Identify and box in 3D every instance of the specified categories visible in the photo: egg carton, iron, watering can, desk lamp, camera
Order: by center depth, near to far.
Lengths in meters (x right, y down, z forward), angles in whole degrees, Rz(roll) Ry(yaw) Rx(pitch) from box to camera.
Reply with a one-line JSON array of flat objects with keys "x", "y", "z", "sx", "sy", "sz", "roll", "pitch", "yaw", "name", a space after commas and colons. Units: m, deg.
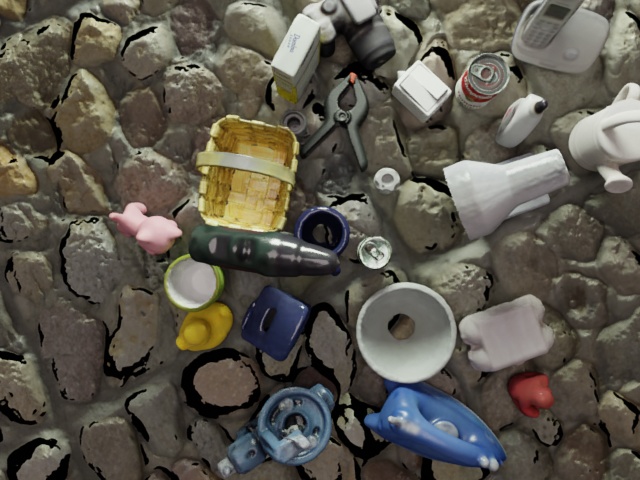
[{"x": 0.288, "y": -0.082, "z": 0.908, "sx": 0.203, "sy": 0.213, "sz": 0.118, "roll": -20, "pitch": 89, "yaw": 0, "name": "desk lamp"}, {"x": 0.489, "y": -0.164, "z": 0.918, "sx": 0.101, "sy": 0.194, "sz": 0.173, "roll": -10, "pitch": 89, "yaw": 1, "name": "watering can"}, {"x": 0.209, "y": 0.324, "z": 0.939, "sx": 0.258, "sy": 0.141, "sz": 0.119, "roll": 25, "pitch": 89, "yaw": 1, "name": "iron"}, {"x": 0.058, "y": -0.357, "z": 0.971, "sx": 0.143, "sy": 0.101, "sz": 0.137, "roll": -29, "pitch": 89, "yaw": 0, "name": "camera"}, {"x": 0.317, "y": 0.161, "z": 0.976, "sx": 0.150, "sy": 0.069, "sz": 0.107, "roll": -20, "pitch": 89, "yaw": 0, "name": "egg carton"}]

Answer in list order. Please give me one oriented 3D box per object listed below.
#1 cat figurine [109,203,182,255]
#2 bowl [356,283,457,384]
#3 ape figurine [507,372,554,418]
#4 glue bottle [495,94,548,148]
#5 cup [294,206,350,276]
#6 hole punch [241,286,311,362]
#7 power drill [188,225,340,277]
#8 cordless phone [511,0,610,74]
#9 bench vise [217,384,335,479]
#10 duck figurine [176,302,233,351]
[{"x": -0.291, "y": -0.017, "z": 0.960, "sx": 0.128, "sy": 0.117, "sz": 0.067, "roll": 25, "pitch": 89, "yaw": 1, "name": "cat figurine"}, {"x": 0.143, "y": 0.154, "z": 0.975, "sx": 0.167, "sy": 0.074, "sz": 0.167, "roll": 0, "pitch": 89, "yaw": 1, "name": "bowl"}, {"x": 0.362, "y": 0.261, "z": 0.963, "sx": 0.076, "sy": 0.092, "sz": 0.078, "roll": 36, "pitch": 90, "yaw": 1, "name": "ape figurine"}, {"x": 0.334, "y": -0.202, "z": 0.930, "sx": 0.037, "sy": 0.173, "sz": 0.078, "roll": 20, "pitch": 89, "yaw": 1, "name": "glue bottle"}, {"x": 0.009, "y": 0.003, "z": 0.969, "sx": 0.091, "sy": 0.095, "sz": 0.118, "roll": -21, "pitch": 89, "yaw": 0, "name": "cup"}, {"x": -0.078, "y": 0.140, "z": 0.969, "sx": 0.101, "sy": 0.091, "sz": 0.109, "roll": 26, "pitch": 89, "yaw": 1, "name": "hole punch"}, {"x": -0.083, "y": 0.019, "z": 0.913, "sx": 0.229, "sy": 0.208, "sz": 0.076, "roll": 7, "pitch": 89, "yaw": 1, "name": "power drill"}, {"x": 0.404, "y": -0.348, "z": 0.926, "sx": 0.147, "sy": 0.185, "sz": 0.094, "roll": 13, "pitch": 89, "yaw": 1, "name": "cordless phone"}, {"x": -0.064, "y": 0.327, "z": 0.902, "sx": 0.121, "sy": 0.219, "sz": 0.207, "roll": 40, "pitch": 90, "yaw": 1, "name": "bench vise"}, {"x": -0.199, "y": 0.151, "z": 0.973, "sx": 0.104, "sy": 0.086, "sz": 0.077, "roll": -36, "pitch": 89, "yaw": 0, "name": "duck figurine"}]
